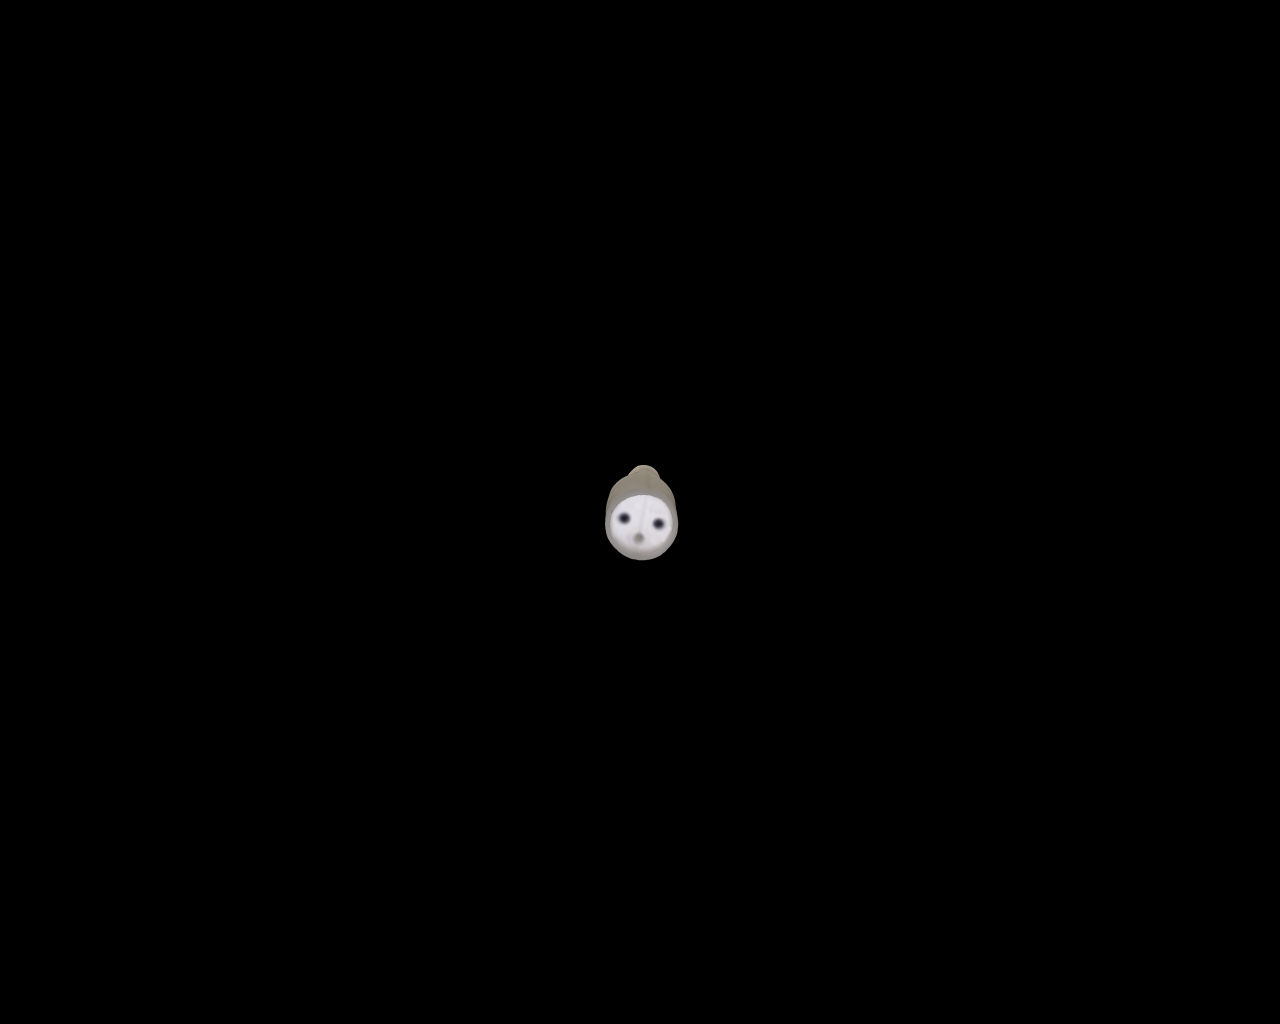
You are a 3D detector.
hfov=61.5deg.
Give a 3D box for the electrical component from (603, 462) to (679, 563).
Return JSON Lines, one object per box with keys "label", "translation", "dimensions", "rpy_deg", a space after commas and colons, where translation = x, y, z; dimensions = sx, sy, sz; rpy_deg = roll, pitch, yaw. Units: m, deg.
{"label": "electrical component", "translation": [0.001, -0.003, 0.650], "dimensions": [0.043, 0.043, 0.081], "rpy_deg": [0, 16, 0]}
